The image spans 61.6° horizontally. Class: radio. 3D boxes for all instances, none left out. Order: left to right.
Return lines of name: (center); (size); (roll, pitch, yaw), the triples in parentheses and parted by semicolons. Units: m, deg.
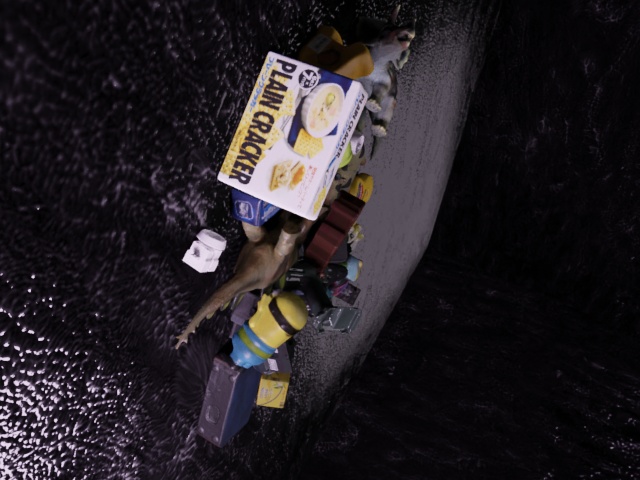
radio: (-0.194, 0.332, 1.187); (0.131, 0.073, 0.229); (-31, 140, -61)

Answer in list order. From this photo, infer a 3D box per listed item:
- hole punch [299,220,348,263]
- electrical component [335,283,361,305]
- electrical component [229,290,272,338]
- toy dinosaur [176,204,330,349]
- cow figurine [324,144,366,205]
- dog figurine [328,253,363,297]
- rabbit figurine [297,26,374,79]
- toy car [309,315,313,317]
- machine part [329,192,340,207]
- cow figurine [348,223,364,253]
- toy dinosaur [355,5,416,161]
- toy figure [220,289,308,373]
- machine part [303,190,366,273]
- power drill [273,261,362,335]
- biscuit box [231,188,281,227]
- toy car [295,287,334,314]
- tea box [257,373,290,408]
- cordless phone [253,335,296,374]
hole punch: (-0.003, -0.004, 1.237); (0.092, 0.142, 0.115); (172, -81, -69)
electrical component: (0.058, 0.147, 1.630); (0.058, 0.115, 0.134); (-61, 163, -3)
electrical component: (-0.150, 0.157, 1.126); (0.119, 0.048, 0.075); (-70, 163, 7)
toy dinosaur: (-0.103, 0.036, 1.016); (0.471, 0.105, 0.198); (-35, 148, -52)
cow figurine: (0.042, -0.158, 1.217); (0.195, 0.086, 0.127); (-61, 161, -26)
dog figurine: (0.021, 0.126, 1.479); (0.219, 0.108, 0.191); (-62, -173, 0)
rabbit figurine: (0.018, -0.257, 0.952); (0.162, 0.122, 0.173); (-57, 162, -14)
toy car: (0.020, 0.233, 1.702); (0.056, 0.074, 0.201); (-62, 163, -2)
machine part: (0.018, -0.042, 1.317); (0.243, 0.079, 0.079); (-66, 163, 5)
cow figurine: (0.070, -0.013, 1.540); (0.098, 0.068, 0.167); (-56, 161, -11)
toy dinosaur: (0.126, -0.343, 1.191); (0.192, 0.131, 0.404); (-62, 169, -12)
toy figure: (-0.098, 0.170, 0.992); (0.180, 0.089, 0.082); (-49, 169, 1)
machine part: (0.027, -0.016, 1.112); (0.179, 0.056, 0.179); (-58, 176, -6)
power drill: (0.012, 0.116, 1.211); (0.232, 0.207, 0.086); (6, 126, -35)
biscuit box: (-0.080, -0.098, 0.965); (0.203, 0.063, 0.059); (-47, 153, -48)
toy car: (-0.029, 0.121, 1.380); (0.161, 0.109, 0.103); (62, 29, -51)
tea box: (-0.108, 0.311, 1.319); (0.170, 0.068, 0.098); (-86, -174, -57)
cordless phone: (-0.089, 0.179, 1.149); (0.184, 0.089, 0.146); (-72, 158, -51)
